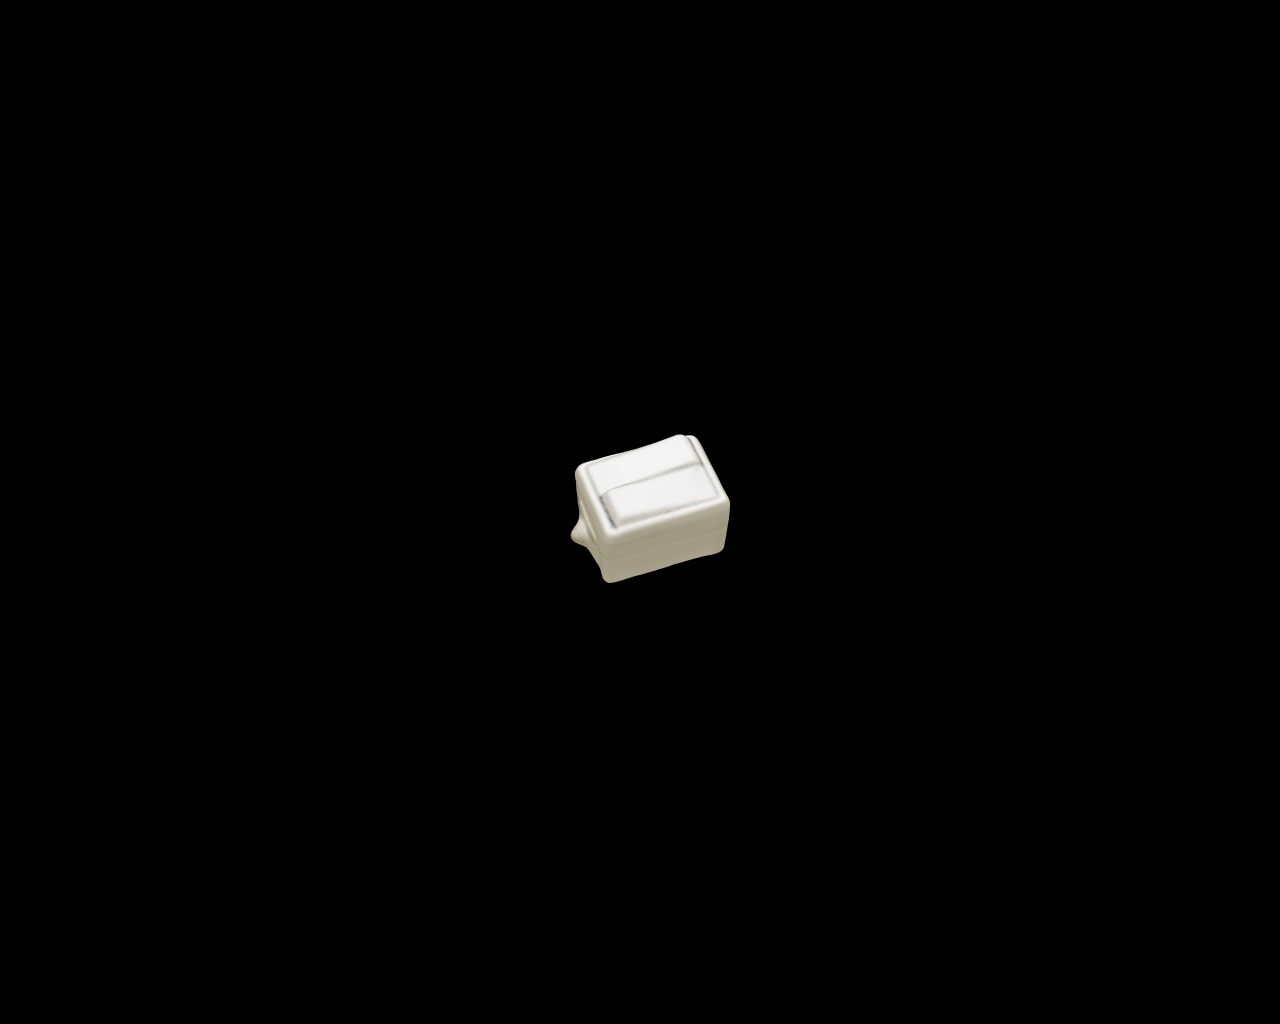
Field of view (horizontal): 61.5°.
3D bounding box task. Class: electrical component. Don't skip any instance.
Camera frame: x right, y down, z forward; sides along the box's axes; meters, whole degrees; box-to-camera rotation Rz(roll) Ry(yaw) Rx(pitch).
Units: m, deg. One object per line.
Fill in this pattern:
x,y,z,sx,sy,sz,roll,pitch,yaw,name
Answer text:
0.001,-0.003,0.650,0.096,0.062,0.061,-15,-35,-11,electrical component
